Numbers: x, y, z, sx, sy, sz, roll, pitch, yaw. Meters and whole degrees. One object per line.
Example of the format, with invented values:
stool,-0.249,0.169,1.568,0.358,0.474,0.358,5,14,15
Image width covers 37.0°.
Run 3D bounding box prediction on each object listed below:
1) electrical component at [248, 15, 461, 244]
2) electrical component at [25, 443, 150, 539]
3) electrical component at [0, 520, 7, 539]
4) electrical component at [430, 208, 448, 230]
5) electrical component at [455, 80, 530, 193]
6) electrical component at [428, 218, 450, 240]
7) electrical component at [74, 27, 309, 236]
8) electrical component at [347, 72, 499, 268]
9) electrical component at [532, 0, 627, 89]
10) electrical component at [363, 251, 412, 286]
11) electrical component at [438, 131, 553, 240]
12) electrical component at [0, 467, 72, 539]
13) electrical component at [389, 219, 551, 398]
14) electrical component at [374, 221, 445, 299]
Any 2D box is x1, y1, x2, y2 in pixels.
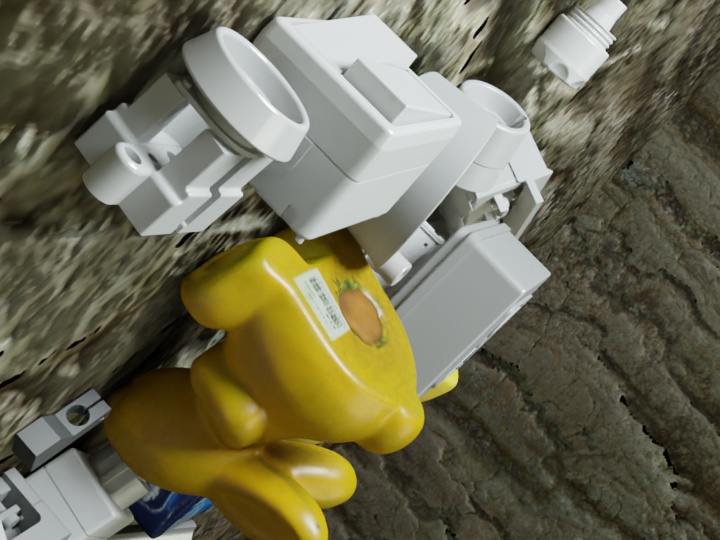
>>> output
electrical component,-0.005,-0.058,0.411,0.061,0.061,0.096,-48,170,23
electrical component,-0.149,0.126,0.630,0.077,0.047,0.065,-34,169,-11
electrical component,-0.192,0.110,0.428,0.099,0.064,0.099,-28,165,-8
electrical component,0.097,-0.055,0.943,0.078,0.040,0.040,-42,171,-10
electrical component,0.071,-0.083,0.662,0.055,0.055,0.047,-31,161,-54
electrical component,0.060,0.014,0.916,0.048,0.099,0.099,-27,165,-21
electrical component,-0.050,-0.043,0.341,0.055,0.048,0.066,-39,173,16
electrical component,0.027,-0.053,0.568,0.099,0.064,0.099,-43,171,-8
electrical component,0.148,-0.154,0.708,0.062,0.043,0.043,-48,170,17
electrical component,0.003,-0.018,0.627,0.048,0.062,0.048,-43,171,-8
electrical component,0.099,-0.063,0.835,0.063,0.078,0.121,-20,167,-9
electrical component,-0.198,0.158,0.567,0.089,0.055,0.050,-49,170,30
electrical component,0.060,0.025,0.685,0.108,0.056,0.109,-46,171,16
electrical component,0.000,0.000,0.699,0.096,0.061,0.061,-42,171,-12
